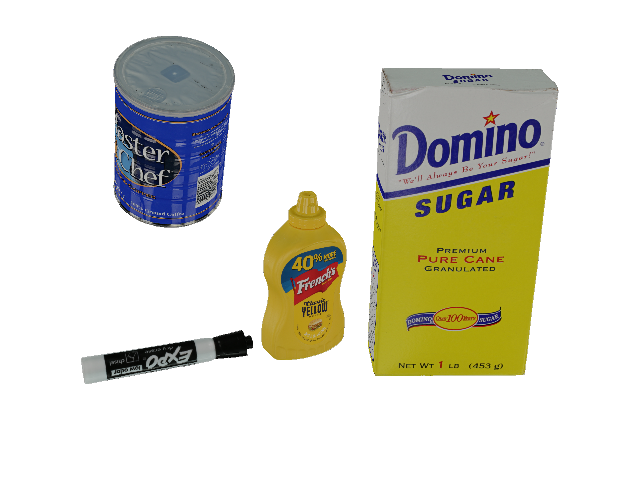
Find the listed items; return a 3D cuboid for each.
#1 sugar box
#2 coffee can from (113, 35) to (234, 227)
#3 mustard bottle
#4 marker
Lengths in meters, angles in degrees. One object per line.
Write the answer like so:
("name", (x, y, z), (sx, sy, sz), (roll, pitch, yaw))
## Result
("sugar box", (0.077, -0.008, 0.608), (0.093, 0.176, 0.048), (-1, 26, -3))
("coffee can", (-0.133, -0.096, 0.956), (0.102, 0.103, 0.140), (0, -42, -11))
("mustard bottle", (-0.017, 0.035, 1.182), (0.096, 0.192, 0.058), (-12, 29, -27))
("marker", (-0.107, 0.082, 0.754), (0.121, 0.020, 0.020), (-9, 2, -14))
